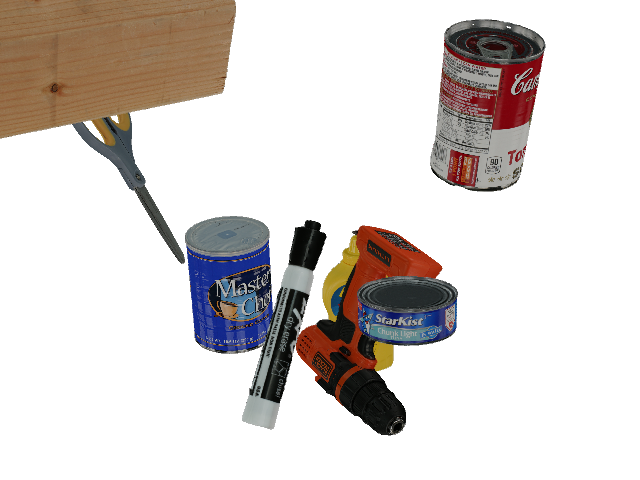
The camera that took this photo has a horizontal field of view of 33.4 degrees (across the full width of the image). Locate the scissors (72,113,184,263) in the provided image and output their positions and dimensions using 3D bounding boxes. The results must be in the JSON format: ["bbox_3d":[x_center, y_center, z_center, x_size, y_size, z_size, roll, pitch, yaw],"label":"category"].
[{"bbox_3d":[-0.184,-0.077,1.063,0.016,0.201,0.096,-24,27,25],"label":"scissors"}]

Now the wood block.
[{"bbox_3d":[-0.181,-0.157,0.846,0.205,0.091,0.090,-17,48,-33],"label":"wood block"}]

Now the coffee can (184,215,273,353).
[{"bbox_3d":[-0.111,0.054,1.321,0.103,0.140,0.103,-2,26,1],"label":"coffee can"}]

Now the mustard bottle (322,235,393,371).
[{"bbox_3d":[0.051,0.085,1.446,0.096,0.192,0.058,-4,21,-7],"label":"mustard bottle"}]

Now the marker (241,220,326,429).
[{"bbox_3d":[-0.020,0.047,0.610,0.020,0.121,0.020,15,-9,2],"label":"marker"}]

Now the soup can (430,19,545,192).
[{"bbox_3d":[0.114,-0.093,0.745,0.068,0.102,0.068,3,33,-2],"label":"soup can"}]

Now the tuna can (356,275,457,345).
[{"bbox_3d":[0.074,0.059,0.912,0.086,0.034,0.086,-2,17,0],"label":"tuna can"}]

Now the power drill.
[{"bbox_3d":[0.058,0.092,1.147,0.057,0.188,0.185,12,18,-41],"label":"power drill"}]
